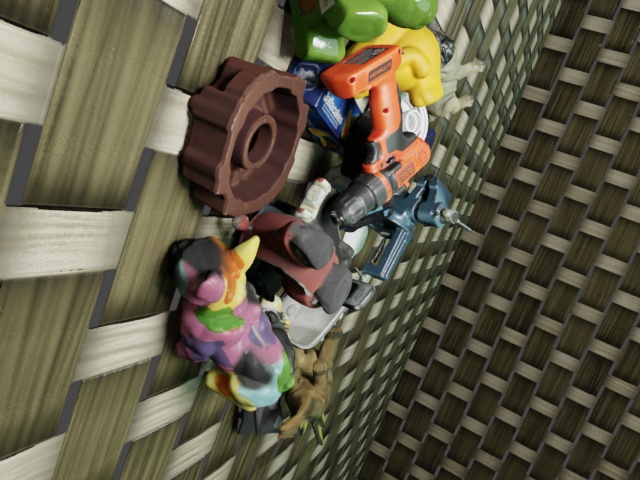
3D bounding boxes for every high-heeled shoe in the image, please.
[{"bbox_3d":[-0.109,0.279,0.985,0.248,0.086,0.145,106,-17,-72],"label":"high-heeled shoe"}]

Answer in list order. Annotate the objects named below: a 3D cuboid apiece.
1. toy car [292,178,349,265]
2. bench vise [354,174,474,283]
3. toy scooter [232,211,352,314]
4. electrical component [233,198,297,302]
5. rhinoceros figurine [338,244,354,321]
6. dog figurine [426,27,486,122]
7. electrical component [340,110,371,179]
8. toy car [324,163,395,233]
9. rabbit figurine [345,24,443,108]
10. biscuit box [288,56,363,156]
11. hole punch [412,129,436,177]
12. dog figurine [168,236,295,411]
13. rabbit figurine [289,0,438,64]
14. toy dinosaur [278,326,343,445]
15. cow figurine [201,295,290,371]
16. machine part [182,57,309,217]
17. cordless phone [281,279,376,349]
[{"bbox_3d":[-0.002,-0.002,0.744,0.073,0.056,0.201,-60,156,-29],"label":"toy car"},{"bbox_3d":[0.156,-0.012,1.059,0.240,0.224,0.128,-61,142,-12],"label":"bench vise"},{"bbox_3d":[-0.036,0.020,0.649,0.075,0.135,0.183,-60,156,-19],"label":"toy scooter"},{"bbox_3d":[-0.070,0.009,0.751,0.115,0.058,0.134,-59,159,-21],"label":"electrical component"},{"bbox_3d":[0.016,0.091,1.045,0.112,0.073,0.190,-53,157,-57],"label":"rhinoceros figurine"},{"bbox_3d":[0.220,-0.319,1.064,0.190,0.121,0.172,-9,120,-49],"label":"dog figurine"},{"bbox_3d":[0.077,-0.145,0.777,0.119,0.048,0.074,-48,155,-33],"label":"electrical component"},{"bbox_3d":[0.056,-0.073,0.845,0.109,0.103,0.161,-22,174,12],"label":"toy car"},{"bbox_3d":[0.099,-0.263,0.790,0.173,0.122,0.162,-25,136,-32],"label":"rabbit figurine"},{"bbox_3d":[0.012,-0.176,0.737,0.062,0.059,0.202,-64,159,-2],"label":"biscuit box"},{"bbox_3d":[0.156,-0.168,1.043,0.116,0.092,0.142,-50,166,-35],"label":"hole punch"},{"bbox_3d":[-0.097,0.090,0.621,0.108,0.192,0.219,-43,166,-33],"label":"dog figurine"},{"bbox_3d":[0.052,-0.282,0.609,0.170,0.159,0.121,-12,172,-31],"label":"rabbit figurine"},{"bbox_3d":[-0.021,0.264,1.037,0.471,0.105,0.198,-50,148,-75],"label":"toy dinosaur"},{"bbox_3d":[-0.090,0.154,0.808,0.167,0.098,0.068,-51,149,-34],"label":"cow figurine"},{"bbox_3d":[-0.080,-0.111,0.595,0.179,0.056,0.179,-52,157,-33],"label":"machine part"},{"bbox_3d":[0.010,0.117,0.878,0.146,0.184,0.088,-48,111,-18],"label":"cordless phone"}]
